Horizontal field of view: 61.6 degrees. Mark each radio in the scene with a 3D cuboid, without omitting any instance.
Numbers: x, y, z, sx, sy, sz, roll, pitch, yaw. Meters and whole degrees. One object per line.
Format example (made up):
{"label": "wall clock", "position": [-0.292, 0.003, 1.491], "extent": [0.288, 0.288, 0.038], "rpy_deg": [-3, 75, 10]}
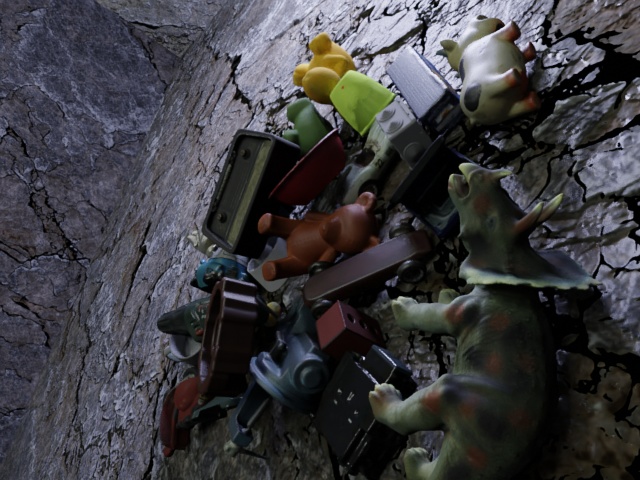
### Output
{"label": "radio", "position": [-0.135, -0.091, 1.019], "extent": [0.131, 0.073, 0.229], "rpy_deg": [25, 95, 43]}

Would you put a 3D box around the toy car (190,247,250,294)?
{"label": "toy car", "position": [-0.193, 0.061, 1.094], "extent": [0.161, 0.109, 0.103], "rpy_deg": [-30, 42, 65]}

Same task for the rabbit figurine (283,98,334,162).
{"label": "rabbit figurine", "position": [-0.043, -0.166, 1.078], "extent": [0.170, 0.121, 0.159], "rpy_deg": [-34, 58, 15]}

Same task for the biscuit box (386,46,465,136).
{"label": "biscuit box", "position": [0.170, -0.245, 0.867], "extent": [0.063, 0.059, 0.203], "rpy_deg": [-47, 32, 25]}

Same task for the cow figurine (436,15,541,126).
{"label": "cow figurine", "position": [0.230, -0.239, 0.751], "extent": [0.127, 0.085, 0.195], "rpy_deg": [-23, 47, 39]}

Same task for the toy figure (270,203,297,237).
{"label": "toy figure", "position": [-0.121, -0.034, 1.117], "extent": [0.180, 0.089, 0.082], "rpy_deg": [-33, 3, 25]}

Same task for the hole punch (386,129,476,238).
{"label": "hole punch", "position": [0.159, -0.074, 0.726], "extent": [0.142, 0.092, 0.116], "rpy_deg": [-56, 0, 13]}

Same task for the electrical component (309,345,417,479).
{"label": "electrical component", "position": [0.057, 0.200, 0.654], "extent": [0.134, 0.058, 0.115], "rpy_deg": [-60, 31, 1]}

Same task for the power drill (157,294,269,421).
{"label": "power drill", "position": [-0.183, 0.196, 0.912], "extent": [0.232, 0.086, 0.207], "rpy_deg": [-22, 59, 23]}

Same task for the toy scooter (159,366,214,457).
{"label": "toy scooter", "position": [-0.256, 0.327, 1.012], "extent": [0.184, 0.075, 0.135], "rpy_deg": [-41, 34, 37]}

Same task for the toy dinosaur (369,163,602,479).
{"label": "toy dinosaur", "position": [0.157, 0.132, 0.508], "extent": [0.192, 0.131, 0.405], "rpy_deg": [-17, 57, 52]}

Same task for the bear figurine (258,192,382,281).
{"label": "bear figurine", "position": [0.002, -0.003, 0.856], "extent": [0.196, 0.132, 0.120], "rpy_deg": [-21, 72, 55]}

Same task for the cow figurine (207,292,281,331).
{"label": "cow figurine", "position": [-0.150, 0.127, 1.000], "extent": [0.167, 0.098, 0.068], "rpy_deg": [-15, 48, 44]}

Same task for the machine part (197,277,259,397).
{"label": "machine part", "position": [-0.132, 0.139, 0.768], "extent": [0.179, 0.056, 0.179], "rpy_deg": [-167, 90, -74]}

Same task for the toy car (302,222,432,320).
{"label": "toy car", "position": [0.065, 0.047, 0.758], "extent": [0.202, 0.053, 0.089], "rpy_deg": [-26, 39, 17]}

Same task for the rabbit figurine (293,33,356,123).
{"label": "rabbit figurine", "position": [0.015, -0.308, 1.069], "extent": [0.122, 0.162, 0.173], "rpy_deg": [-42, 12, 26]}

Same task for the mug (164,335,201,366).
{"label": "mug", "position": [-0.235, 0.211, 1.032], "extent": [0.109, 0.107, 0.081], "rpy_deg": [-29, 52, 8]}

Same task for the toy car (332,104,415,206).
{"label": "toy car", "position": [0.093, -0.140, 0.899], "extent": [0.201, 0.056, 0.074], "rpy_deg": [-58, 29, 6]}

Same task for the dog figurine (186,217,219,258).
{"label": "dog figurine", "position": [-0.200, -0.052, 1.211], "extent": [0.190, 0.121, 0.172], "rpy_deg": [-56, 27, 6]}

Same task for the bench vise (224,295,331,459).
{"label": "bench vise", "position": [-0.067, 0.201, 0.788], "extent": [0.240, 0.128, 0.224], "rpy_deg": [-55, 27, 1]}
